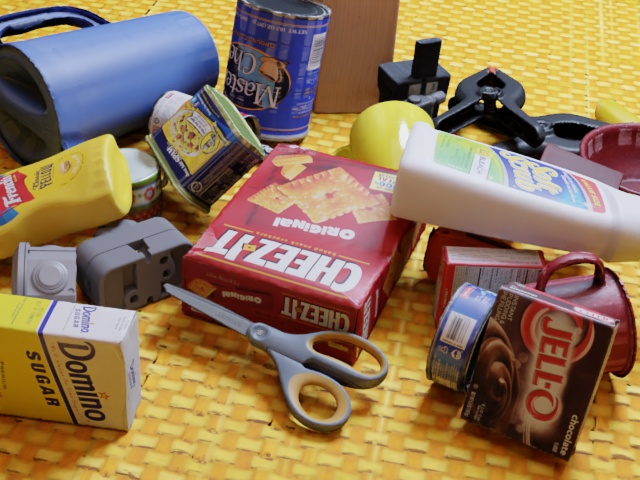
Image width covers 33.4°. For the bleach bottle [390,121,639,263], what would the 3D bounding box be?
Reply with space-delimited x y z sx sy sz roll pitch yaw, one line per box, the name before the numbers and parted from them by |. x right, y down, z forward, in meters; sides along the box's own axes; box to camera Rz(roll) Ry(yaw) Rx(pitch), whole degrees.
bleach bottle | 0.193 -0.034 0.934 0.251 0.068 0.102 14 32 6

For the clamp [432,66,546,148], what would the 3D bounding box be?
clamp | 0.196 -0.145 1.173 0.120 0.039 0.171 15 36 12

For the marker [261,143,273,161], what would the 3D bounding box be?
marker | -0.049 -0.088 1.140 0.121 0.020 0.020 25 40 27

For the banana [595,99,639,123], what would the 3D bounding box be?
banana | 0.372 -0.117 1.208 0.069 0.037 0.198 -14 39 -24

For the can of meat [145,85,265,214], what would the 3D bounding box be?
can of meat | -0.111 -0.091 1.041 0.084 0.057 0.102 -42 53 10

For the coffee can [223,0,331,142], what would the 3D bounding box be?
coffee can | -0.051 -0.191 1.165 0.102 0.140 0.103 10 24 -5

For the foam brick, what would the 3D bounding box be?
foam brick | 0.233 -0.045 0.992 0.078 0.051 0.053 25 38 10

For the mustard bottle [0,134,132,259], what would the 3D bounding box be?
mustard bottle | -0.269 -0.029 0.971 0.191 0.058 0.096 -20 42 6

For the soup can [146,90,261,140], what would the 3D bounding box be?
soup can | -0.123 -0.113 1.126 0.102 0.068 0.068 20 38 23

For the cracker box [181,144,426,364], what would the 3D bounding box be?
cracker box | -0.006 0.001 0.972 0.164 0.072 0.213 15 37 15

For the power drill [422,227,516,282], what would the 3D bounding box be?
power drill | 0.187 -0.014 1.028 0.184 0.057 0.187 16 35 12

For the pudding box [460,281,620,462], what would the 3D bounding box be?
pudding box | 0.167 0.099 0.814 0.090 0.113 0.039 20 14 22

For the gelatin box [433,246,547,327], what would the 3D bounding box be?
gelatin box | 0.147 0.043 0.926 0.089 0.073 0.030 1 35 -3

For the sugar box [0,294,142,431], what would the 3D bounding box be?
sugar box | -0.226 0.089 0.807 0.176 0.093 0.048 8 36 6

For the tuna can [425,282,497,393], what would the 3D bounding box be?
tuna can | 0.118 0.080 0.861 0.034 0.086 0.086 21 39 21

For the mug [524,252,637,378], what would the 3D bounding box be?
mug | 0.202 0.063 0.871 0.081 0.117 0.093 -8 33 -8

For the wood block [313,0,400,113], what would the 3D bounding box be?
wood block | 0.038 -0.258 1.228 0.090 0.206 0.090 -2 36 -8

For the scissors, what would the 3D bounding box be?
scissors | -0.047 0.095 0.857 0.202 0.016 0.096 12 55 10

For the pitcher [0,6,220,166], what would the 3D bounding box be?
pitcher | -0.234 -0.181 1.157 0.145 0.149 0.242 15 30 40

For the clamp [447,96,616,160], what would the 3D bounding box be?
clamp | 0.240 -0.119 1.198 0.210 0.036 0.164 -1 35 -1

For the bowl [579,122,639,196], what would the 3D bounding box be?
bowl | 0.346 -0.061 1.109 0.162 0.055 0.162 3 35 -2
